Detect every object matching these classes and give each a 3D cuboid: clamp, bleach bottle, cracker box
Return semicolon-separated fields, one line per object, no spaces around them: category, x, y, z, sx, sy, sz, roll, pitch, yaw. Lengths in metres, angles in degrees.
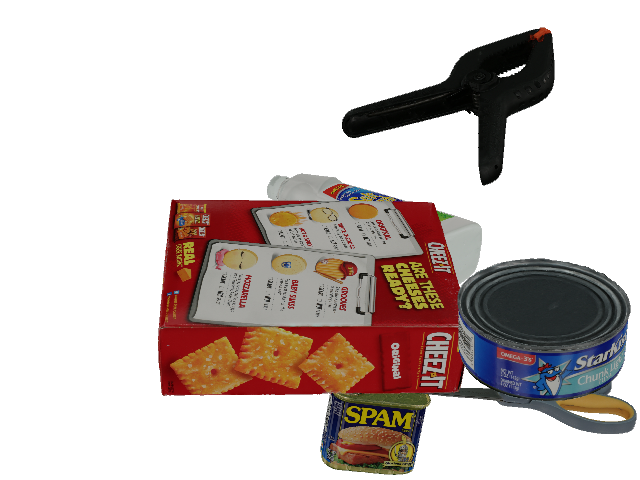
clamp;0.145;-0.123;0.932;0.209;0.036;0.165;-34;43;-24
bleach bottle;0.039;-0.019;1.118;0.251;0.068;0.102;22;28;35
cracker box;-0.010;0.040;0.800;0.213;0.072;0.164;1;34;-5

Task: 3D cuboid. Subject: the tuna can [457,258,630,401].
tuna can;0.113;0.045;0.546;0.086;0.034;0.086;-3;28;2

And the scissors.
scissors;0.173;0.125;0.931;0.202;0.016;0.096;12;29;8

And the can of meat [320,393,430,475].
can of meat;0.054;0.188;1.089;0.102;0.084;0.057;7;18;-7
